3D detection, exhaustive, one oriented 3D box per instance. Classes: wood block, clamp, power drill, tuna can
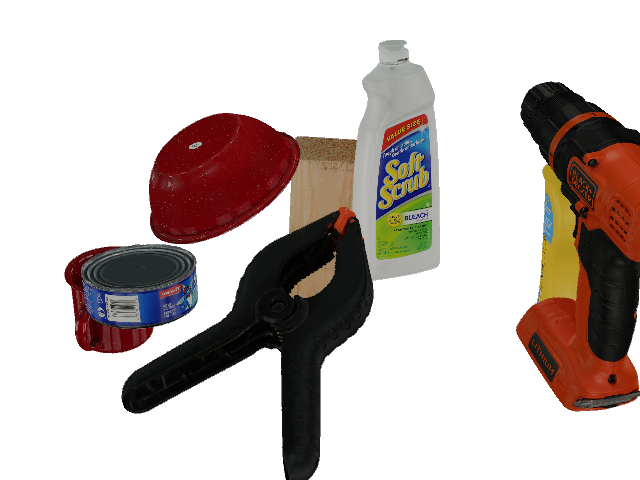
[{"bbox_3d":[0.004,-0.023,1.393,0.090,0.206,0.091,4,25,0],"label":"wood block"},{"bbox_3d":[-0.015,0.055,0.593,0.120,0.171,0.039,30,-25,25],"label":"clamp"},{"bbox_3d":[0.175,0.005,0.716,0.057,0.188,0.184,-8,35,-10],"label":"power drill"},{"bbox_3d":[-0.135,0.034,0.802,0.086,0.034,0.086,-2,22,1],"label":"tuna can"}]

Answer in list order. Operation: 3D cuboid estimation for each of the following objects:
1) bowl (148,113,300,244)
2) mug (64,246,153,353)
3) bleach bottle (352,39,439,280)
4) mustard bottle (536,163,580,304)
[{"bbox_3d":[-0.103,-0.070,1.000,0.162,0.055,0.162,-22,34,15],"label":"bowl"},{"bbox_3d":[-0.221,0.070,1.113,0.093,0.081,0.117,9,32,12],"label":"mug"},{"bbox_3d":[0.076,-0.087,1.145,0.102,0.251,0.068,-10,23,-12],"label":"bleach bottle"},{"bbox_3d":[0.216,-0.009,0.912,0.058,0.192,0.096,3,18,13],"label":"mustard bottle"}]
